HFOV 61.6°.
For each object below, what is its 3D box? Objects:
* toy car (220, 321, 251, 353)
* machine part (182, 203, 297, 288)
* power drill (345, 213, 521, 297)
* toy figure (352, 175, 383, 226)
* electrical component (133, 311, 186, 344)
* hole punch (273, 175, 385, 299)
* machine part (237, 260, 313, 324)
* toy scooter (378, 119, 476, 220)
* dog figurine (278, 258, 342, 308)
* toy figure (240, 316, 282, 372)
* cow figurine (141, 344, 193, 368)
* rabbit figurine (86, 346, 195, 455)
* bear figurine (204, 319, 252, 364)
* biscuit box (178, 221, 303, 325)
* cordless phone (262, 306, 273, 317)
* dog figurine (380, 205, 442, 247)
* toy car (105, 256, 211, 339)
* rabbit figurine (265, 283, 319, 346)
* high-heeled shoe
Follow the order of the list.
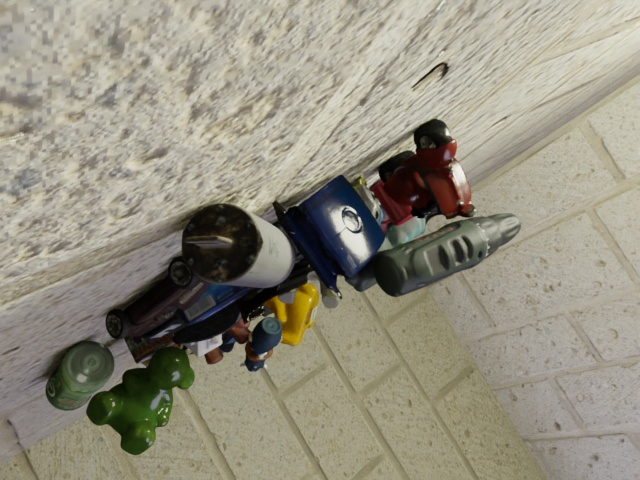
[{"bbox_3d":[-0.214,0.177,1.238,0.161,0.109,0.103,-49,-172,33],"label":"toy car"},{"bbox_3d":[-0.077,0.011,0.565,0.079,0.079,0.243,-32,170,3],"label":"machine part"},{"bbox_3d":[0.145,0.021,0.772,0.232,0.086,0.207,-22,-169,-33],"label":"power drill"},{"bbox_3d":[0.051,-0.037,0.832,0.089,0.082,0.180,-34,176,4],"label":"toy figure"},{"bbox_3d":[-0.238,0.118,0.817,0.075,0.048,0.119,-31,174,2],"label":"electrical component"},{"bbox_3d":[0.018,-0.012,0.668,0.092,0.142,0.116,-31,-172,13],"label":"hole punch"},{"bbox_3d":[-0.064,0.070,0.766,0.139,0.039,0.084,-38,176,34],"label":"machine part"},{"bbox_3d":[0.157,-0.078,0.760,0.075,0.135,0.184,-31,175,-20],"label":"toy scooter"},{"bbox_3d":[-0.006,-0.002,0.913,0.191,0.121,0.172,-74,177,-50],"label":"dog figurine"},{"bbox_3d":[-0.119,0.216,1.099,0.058,0.064,0.154,-55,175,-48],"label":"toy figure"},{"bbox_3d":[-0.310,0.220,1.125,0.127,0.085,0.195,-27,173,17],"label":"cow figurine"},{"bbox_3d":[-0.271,0.248,0.904,0.170,0.121,0.159,-48,174,13],"label":"rabbit figurine"},{"bbox_3d":[-0.175,0.153,1.056,0.120,0.132,0.196,-33,-178,-39],"label":"bear figurine"},{"bbox_3d":[-0.117,0.047,0.779,0.203,0.059,0.063,-32,174,7],"label":"biscuit box"},{"bbox_3d":[-0.081,0.083,1.255,0.184,0.089,0.146,-48,165,32],"label":"cordless phone"},{"bbox_3d":[0.160,-0.063,1.104,0.219,0.192,0.108,-66,168,1],"label":"dog figurine"},{"bbox_3d":[-0.183,0.068,0.671,0.202,0.053,0.089,-33,171,27],"label":"toy car"},{"bbox_3d":[-0.096,0.124,1.140,0.122,0.173,0.162,-47,149,-48],"label":"rabbit figurine"},{"bbox_3d":[-0.147,0.099,0.953,0.249,0.086,0.145,-33,176,-7],"label":"high-heeled shoe"}]
